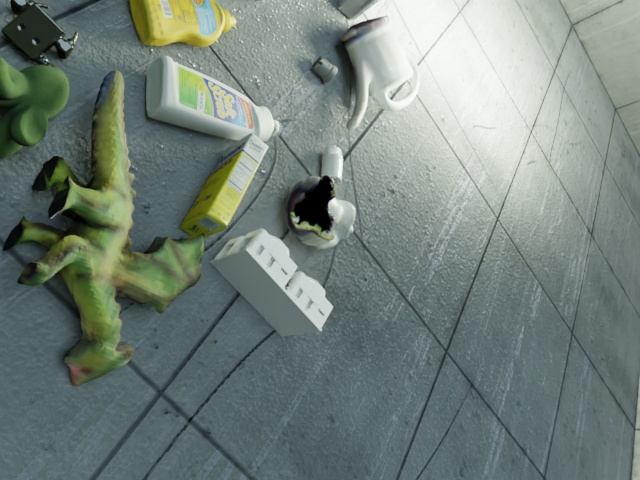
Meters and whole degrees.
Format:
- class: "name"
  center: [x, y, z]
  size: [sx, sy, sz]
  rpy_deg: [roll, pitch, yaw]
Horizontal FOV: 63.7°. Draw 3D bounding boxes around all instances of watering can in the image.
- class: "watering can"
  center: [0.124, -0.395, 1.194]
  size: [0.353, 0.103, 0.223]
  rpy_deg: [-39, 103, -43]

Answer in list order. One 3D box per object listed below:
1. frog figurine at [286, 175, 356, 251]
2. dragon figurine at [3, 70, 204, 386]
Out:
- class: "frog figurine"
  center: [0.003, -0.050, 0.993]
  size: [0.159, 0.122, 0.138]
  rpy_deg: [20, 47, -77]
- class: "dragon figurine"
  center: [-0.266, -0.010, 0.711]
  size: [0.239, 0.122, 0.417]
  rpy_deg: [35, 63, -40]
